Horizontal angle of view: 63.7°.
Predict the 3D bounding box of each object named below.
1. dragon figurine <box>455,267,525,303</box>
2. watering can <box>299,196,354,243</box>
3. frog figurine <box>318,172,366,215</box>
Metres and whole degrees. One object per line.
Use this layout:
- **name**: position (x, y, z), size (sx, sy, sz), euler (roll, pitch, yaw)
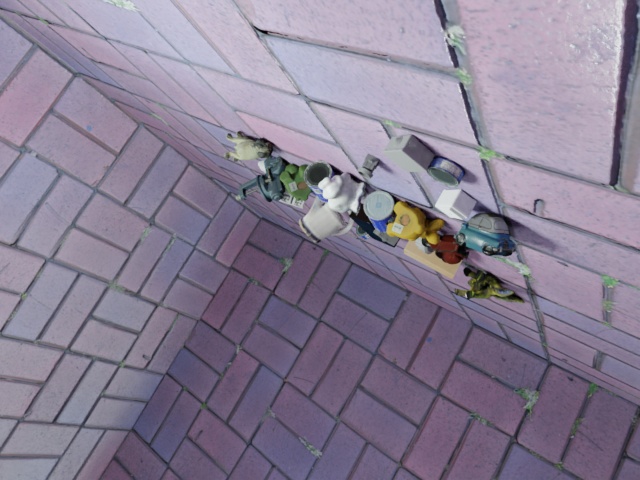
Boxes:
- **dragon figurine**: position (0.685, 0.197, 1.996), size (0.242, 0.122, 0.411), euler (15, -179, -21)
- **watering can**: position (0.007, -0.109, 2.173), size (0.342, 0.223, 0.106), euler (45, -165, -45)
- **frog figurine**: position (0.061, -0.164, 1.748), size (0.159, 0.135, 0.125), euler (14, -153, -19)
